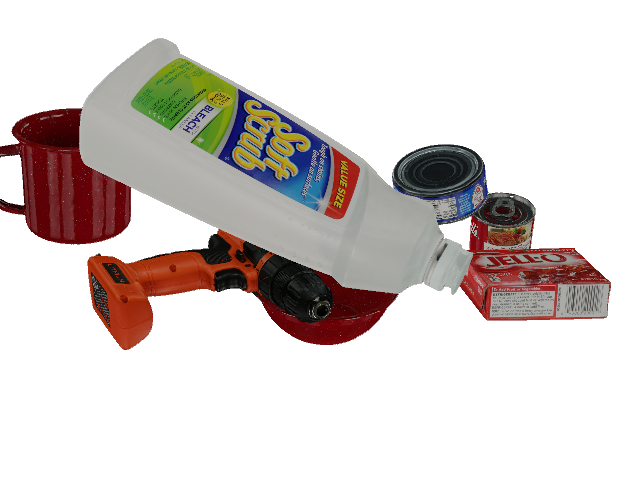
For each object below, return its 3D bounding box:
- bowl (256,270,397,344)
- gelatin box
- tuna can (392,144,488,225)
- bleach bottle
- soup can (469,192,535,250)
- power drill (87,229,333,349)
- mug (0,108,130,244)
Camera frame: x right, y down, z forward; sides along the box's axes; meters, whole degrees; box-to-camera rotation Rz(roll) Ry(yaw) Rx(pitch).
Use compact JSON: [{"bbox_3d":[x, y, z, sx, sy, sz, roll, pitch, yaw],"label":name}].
[{"bbox_3d":[0.005,0.067,1.163,0.162,0.055,0.162,1,28,-1],"label":"bowl"},{"bbox_3d":[0.147,0.029,0.748,0.089,0.030,0.073,0,18,-7],"label":"gelatin box"},{"bbox_3d":[0.109,-0.052,0.974,0.086,0.034,0.086,-8,36,6],"label":"tuna can"},{"bbox_3d":[-0.021,-0.038,0.667,0.251,0.068,0.102,26,45,13],"label":"bleach bottle"},{"bbox_3d":[0.196,0.008,1.161,0.068,0.102,0.068,-1,34,1],"label":"soup can"},{"bbox_3d":[-0.102,0.042,0.959,0.187,0.057,0.185,-12,26,-26],"label":"power drill"},{"bbox_3d":[-0.199,-0.048,0.820,0.117,0.081,0.093,-5,27,-19],"label":"mug"}]
